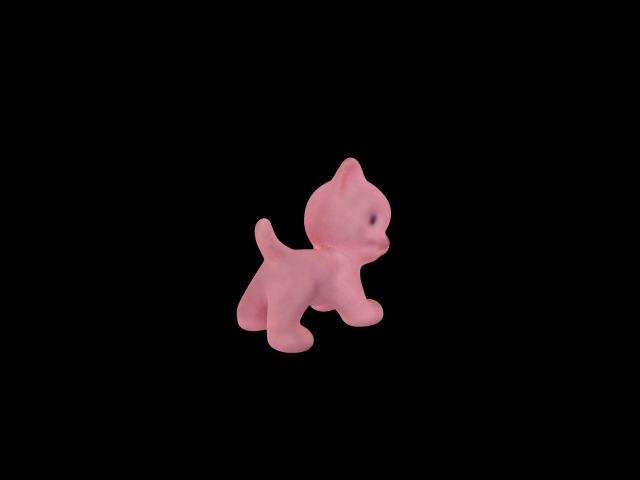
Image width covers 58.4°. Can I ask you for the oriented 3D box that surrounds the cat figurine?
[{"bbox_3d":[0.004,0.001,0.400,0.128,0.118,0.067,-14,20,-42],"label":"cat figurine"}]
